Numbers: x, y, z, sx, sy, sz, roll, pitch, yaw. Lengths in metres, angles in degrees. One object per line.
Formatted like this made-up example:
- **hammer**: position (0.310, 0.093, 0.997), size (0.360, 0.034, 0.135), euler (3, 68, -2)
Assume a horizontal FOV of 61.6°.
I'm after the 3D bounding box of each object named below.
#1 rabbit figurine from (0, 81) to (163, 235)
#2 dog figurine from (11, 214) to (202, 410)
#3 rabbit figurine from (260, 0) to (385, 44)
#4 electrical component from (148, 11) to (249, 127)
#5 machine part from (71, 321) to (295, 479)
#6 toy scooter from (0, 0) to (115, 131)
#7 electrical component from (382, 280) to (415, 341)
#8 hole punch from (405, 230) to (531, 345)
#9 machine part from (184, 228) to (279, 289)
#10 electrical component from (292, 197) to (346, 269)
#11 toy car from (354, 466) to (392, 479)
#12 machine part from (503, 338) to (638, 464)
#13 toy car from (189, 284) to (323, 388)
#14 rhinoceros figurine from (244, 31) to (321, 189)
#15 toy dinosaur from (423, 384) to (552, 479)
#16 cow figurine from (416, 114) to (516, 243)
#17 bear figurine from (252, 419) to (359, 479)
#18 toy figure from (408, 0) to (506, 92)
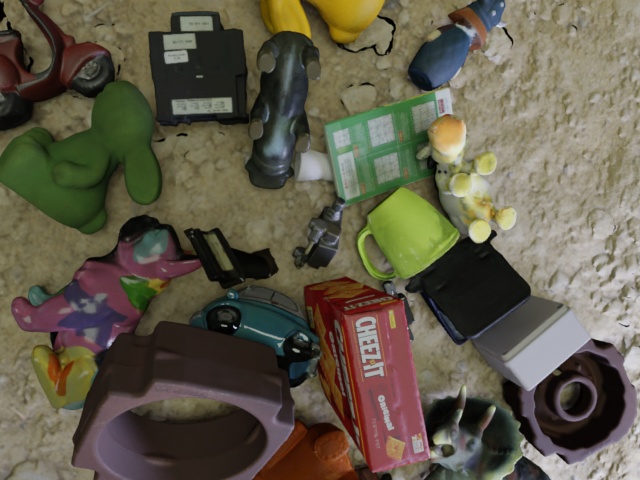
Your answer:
- **rabbit figurine**: position (-0.252, -0.097, 0.616), size (0.159, 0.121, 0.170), euler (43, 90, -15)
- **dog figurine**: position (-0.230, 0.078, 0.639), size (0.219, 0.108, 0.191), euler (-21, 95, -9)
- **rabbit figurine**: position (-0.016, -0.310, 0.633), size (0.173, 0.122, 0.162), euler (7, 126, -35)
- **electrical component**: position (-0.146, -0.208, 0.657), size (0.115, 0.058, 0.134), euler (-3, 93, -10)
- **machine part**: position (-0.145, 0.187, 0.581), size (0.201, 0.087, 0.201), euler (20, 123, -23)
- **toy scooter**: position (-0.343, -0.212, 0.622), size (0.184, 0.075, 0.135), euler (-23, 96, -9)
- **electrical component**: position (0.090, 0.102, 0.719), size (0.063, 0.021, 0.094), euler (-22, 106, -4)
- **hole punch**: position (0.198, 0.068, 0.714), size (0.142, 0.092, 0.116), euler (-34, 67, -2)
- **machine part**: position (-0.100, 0.024, 0.633), size (0.039, 0.138, 0.084), euler (-44, 69, 14)
- **electrical component**: position (-0.002, -0.002, 0.672), size (0.045, 0.102, 0.078), euler (13, 66, -10)
- **toy car**: position (0.071, 0.407, 0.724), size (0.089, 0.053, 0.202), euler (-9, 96, -4)
- **machine part**: position (0.344, 0.213, 0.744), size (0.179, 0.056, 0.179), euler (0, 93, -10)
- **toy car**: position (-0.072, 0.107, 0.657), size (0.162, 0.103, 0.109), euler (12, 136, 3)
- **rhinoceros figurine**: position (-0.052, -0.146, 0.633), size (0.073, 0.112, 0.190), euler (4, 120, -15)
- **toy dinosaur**: position (0.253, 0.349, 0.717), size (0.404, 0.131, 0.192), euler (42, 84, -16)
- **cow figurine**: position (0.174, -0.083, 0.678), size (0.068, 0.098, 0.167), euler (-31, 110, -6)
- **bear figurine**: position (-0.053, 0.303, 0.665), size (0.196, 0.132, 0.120), euler (-18, 91, -12)
- **toy figure**: position (0.179, -0.261, 0.697), size (0.058, 0.064, 0.154), euler (38, 81, 30)
